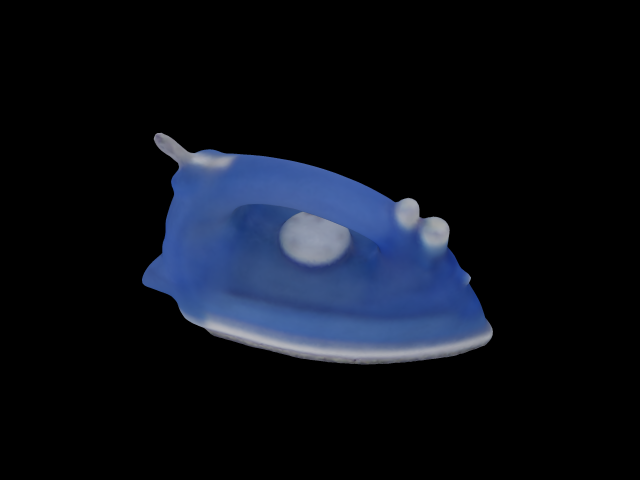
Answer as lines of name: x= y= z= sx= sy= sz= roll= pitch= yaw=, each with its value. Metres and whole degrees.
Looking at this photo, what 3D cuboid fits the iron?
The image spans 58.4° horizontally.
iron: x=0.004 y=0.001 z=0.400 sx=0.258 sy=0.141 sz=0.119 roll=12 pitch=50 yaw=10
